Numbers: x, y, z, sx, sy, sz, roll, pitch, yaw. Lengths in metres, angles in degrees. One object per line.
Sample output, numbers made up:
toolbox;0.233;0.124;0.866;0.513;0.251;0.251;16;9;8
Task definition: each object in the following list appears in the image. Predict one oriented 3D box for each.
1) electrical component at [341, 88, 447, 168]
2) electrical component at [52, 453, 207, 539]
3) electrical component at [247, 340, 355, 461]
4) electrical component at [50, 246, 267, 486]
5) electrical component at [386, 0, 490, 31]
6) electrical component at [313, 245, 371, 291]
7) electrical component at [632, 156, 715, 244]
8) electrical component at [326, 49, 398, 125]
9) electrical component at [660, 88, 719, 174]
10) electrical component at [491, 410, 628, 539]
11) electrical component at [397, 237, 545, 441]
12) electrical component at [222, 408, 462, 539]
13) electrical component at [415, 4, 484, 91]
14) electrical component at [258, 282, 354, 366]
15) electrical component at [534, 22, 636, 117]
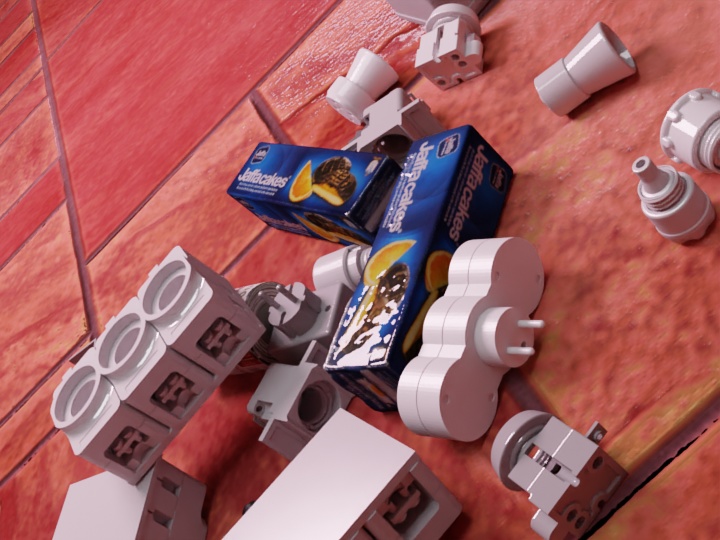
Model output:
electrical component;0.029;-0.113;0.894;0.081;0.042;0.063;-30;34;25
electrical component;-0.178;0.237;0.767;0.105;0.060;0.186;-24;41;34
electrical component;-0.044;0.095;0.771;0.064;0.042;0.081;0;56;54
electrical component;-0.153;0.066;0.787;0.150;0.062;0.089;-50;36;2
electrical component;0.081;-0.278;0.984;0.108;0.056;0.109;-51;33;-2
electrical component;0.000;0.000;0.814;0.078;0.040;0.040;-21;43;37
electrical component;0.179;-0.044;0.627;0.035;0.061;0.035;-31;37;27
electrical component;0.001;-0.166;0.975;0.055;0.045;0.045;-53;33;-4
electrical component;0.213;-0.077;0.638;0.048;0.048;0.062;-47;39;4
electrical component;0.104;0.106;0.581;0.066;0.048;0.055;-52;40;-4
electrical component;0.082;0.041;0.665;0.074;0.052;0.138;-2;55;49
electrical component;-0.023;0.167;0.630;0.150;0.061;0.089;-47;28;-14
electrical component;0.077;-0.191;0.911;0.066;0.048;0.055;-18;52;39
electrical component;-0.042;0.035;0.795;0.066;0.077;0.047;-19;44;38
electrical component;0.158;-0.140;0.769;0.065;0.044;0.044;-36;35;28
